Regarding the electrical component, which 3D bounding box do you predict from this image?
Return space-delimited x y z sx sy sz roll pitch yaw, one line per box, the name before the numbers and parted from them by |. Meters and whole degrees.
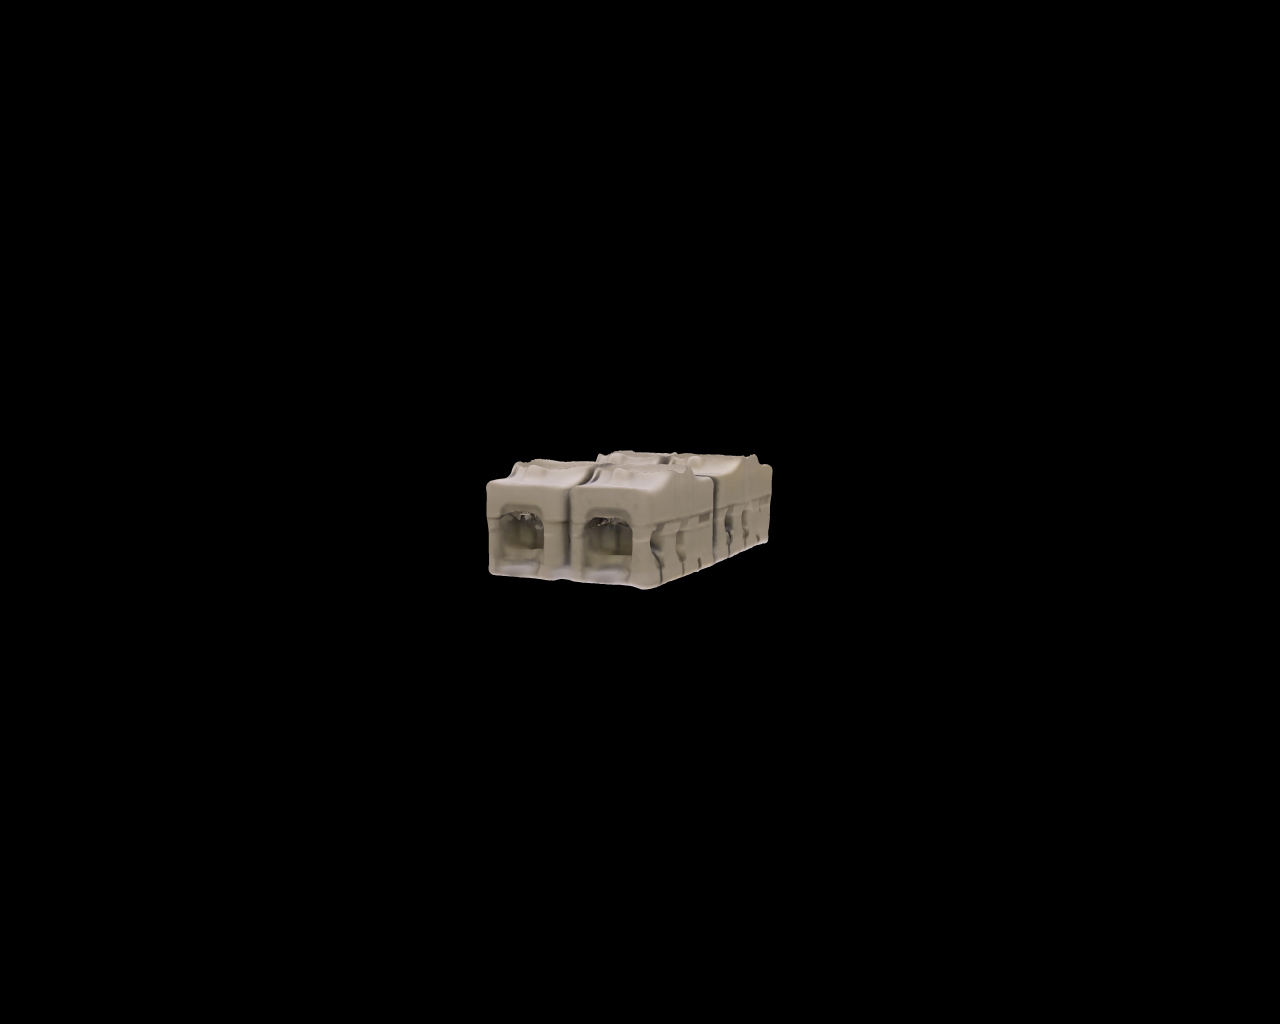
electrical component | 0.001 -0.003 0.650 0.105 0.060 0.186 4 8 28
